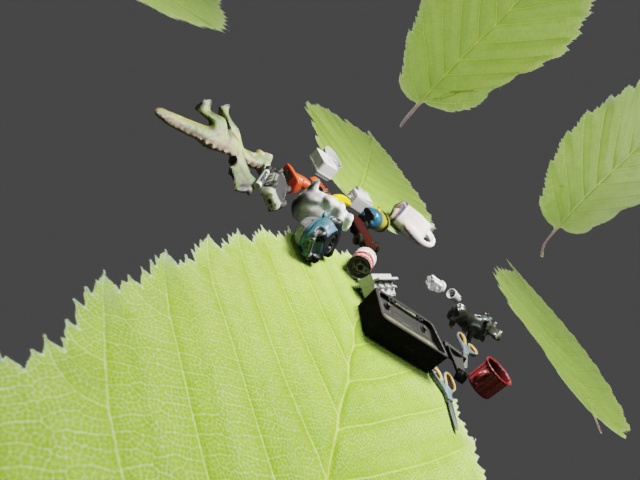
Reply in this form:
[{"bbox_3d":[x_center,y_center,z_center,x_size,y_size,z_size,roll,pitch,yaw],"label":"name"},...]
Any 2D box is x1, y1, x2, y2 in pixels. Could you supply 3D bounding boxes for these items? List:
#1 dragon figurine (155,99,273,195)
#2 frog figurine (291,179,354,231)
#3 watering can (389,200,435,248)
[{"bbox_3d":[-0.240,-0.224,1.317,0.121,0.244,0.413,-38,-6,23],"label":"dragon figurine"},{"bbox_3d":[0.004,-0.071,1.405,0.135,0.160,0.125,-45,-3,36],"label":"frog figurine"},{"bbox_3d":[0.393,-0.071,2.147,0.103,0.224,0.352,-47,0,21],"label":"watering can"}]
